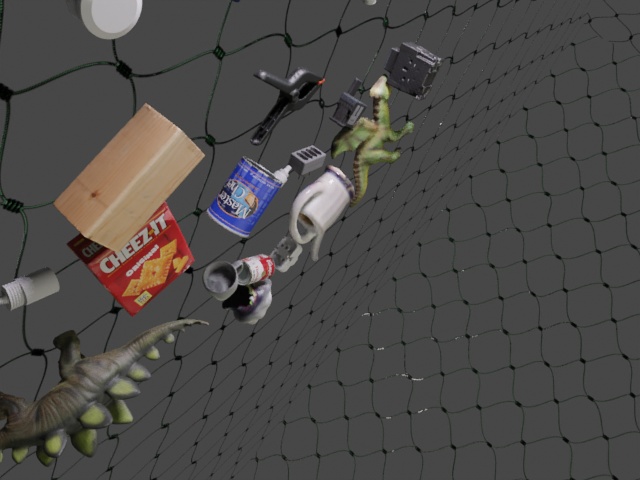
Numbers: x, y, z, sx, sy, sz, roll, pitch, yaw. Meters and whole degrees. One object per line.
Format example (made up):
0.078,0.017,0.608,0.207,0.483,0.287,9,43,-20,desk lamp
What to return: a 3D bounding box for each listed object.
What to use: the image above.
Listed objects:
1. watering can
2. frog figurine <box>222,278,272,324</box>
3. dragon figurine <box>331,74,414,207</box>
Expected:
0.004,-0.073,1.453,0.226,0.105,0.341,-49,158,-12,watering can
-0.176,0.172,1.448,0.158,0.123,0.138,32,75,-58,frog figurine
0.115,-0.263,1.447,0.243,0.124,0.404,3,121,-45,dragon figurine
